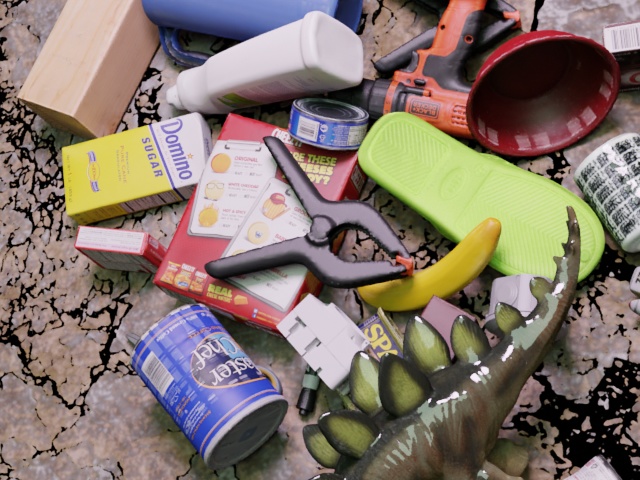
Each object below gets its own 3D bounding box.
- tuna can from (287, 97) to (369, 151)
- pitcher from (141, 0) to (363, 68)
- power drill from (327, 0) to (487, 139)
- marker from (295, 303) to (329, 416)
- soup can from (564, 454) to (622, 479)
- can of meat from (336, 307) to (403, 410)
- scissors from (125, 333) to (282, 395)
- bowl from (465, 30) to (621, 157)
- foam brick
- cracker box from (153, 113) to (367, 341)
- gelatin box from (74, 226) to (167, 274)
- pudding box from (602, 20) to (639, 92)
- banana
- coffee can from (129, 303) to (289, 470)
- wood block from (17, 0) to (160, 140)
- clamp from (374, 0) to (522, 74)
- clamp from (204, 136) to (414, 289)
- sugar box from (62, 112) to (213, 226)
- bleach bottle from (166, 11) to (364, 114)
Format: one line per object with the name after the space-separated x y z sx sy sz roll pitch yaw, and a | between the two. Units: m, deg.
0.009 -0.126 1.152 0.086 0.086 0.034 19 114 21 | tuna can
-0.080 -0.281 1.250 0.243 0.149 0.145 18 61 17 | pitcher
0.109 -0.214 1.173 0.184 0.057 0.188 14 99 16 | power drill
-0.004 0.128 1.136 0.020 0.020 0.121 9 75 19 | marker
0.239 0.255 0.996 0.102 0.068 0.068 -34 66 2 | soup can
0.058 0.135 1.096 0.084 0.057 0.102 -35 65 5 | can of meat
-0.121 0.140 1.168 0.096 0.016 0.202 -44 66 -3 | scissors
0.224 -0.162 1.104 0.162 0.162 0.055 -19 48 9 | bowl
0.128 0.098 1.077 0.053 0.078 0.051 29 81 20 | foam brick
-0.062 -0.014 1.174 0.164 0.072 0.213 18 76 19 | cracker box
-0.222 0.011 1.209 0.089 0.073 0.030 4 72 18 | gelatin box
0.352 -0.193 1.106 0.114 0.090 0.039 -4 68 16 | pudding box
0.109 0.034 1.096 0.198 0.037 0.069 -19 106 36 | banana
-0.114 0.150 1.096 0.103 0.102 0.140 -43 66 -2 | coffee can
-0.267 -0.233 1.297 0.090 0.090 0.206 20 78 22 | wood block
0.140 -0.259 1.214 0.171 0.039 0.120 -7 88 11 | clamp
-0.007 0.001 1.097 0.210 0.036 0.164 27 80 15 | clamp
-0.212 -0.083 1.255 0.176 0.048 0.093 -15 68 12 | sugar box
-0.079 -0.186 1.197 0.251 0.102 0.068 -9 75 36 | bleach bottle
